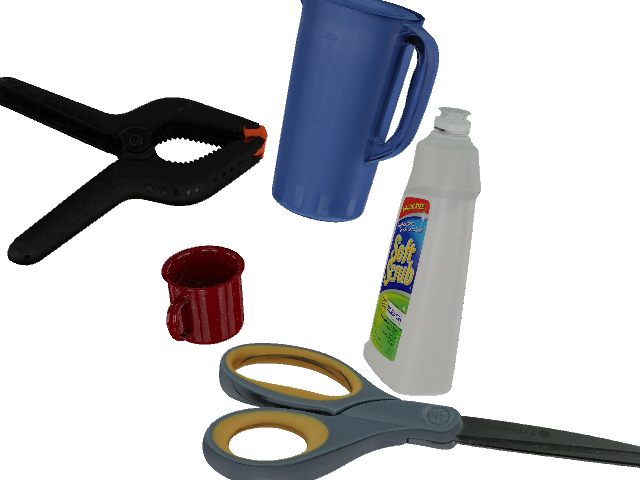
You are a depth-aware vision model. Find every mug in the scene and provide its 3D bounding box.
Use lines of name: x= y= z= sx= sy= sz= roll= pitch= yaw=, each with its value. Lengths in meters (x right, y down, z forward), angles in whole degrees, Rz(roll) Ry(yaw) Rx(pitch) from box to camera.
mug: x=-0.134 y=0.070 z=1.200 sx=0.093 sy=0.081 sz=0.117 roll=12 pitch=34 yaw=22

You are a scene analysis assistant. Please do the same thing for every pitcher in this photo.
pitcher: x=0.030 y=-0.144 z=1.167 sx=0.145 sy=0.243 sz=0.149 roll=10 pitch=20 yaw=-9

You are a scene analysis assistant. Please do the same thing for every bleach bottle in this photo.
bleach bottle: x=0.096 y=0.006 z=0.950 sx=0.068 sy=0.251 sz=0.103 roll=2 pitch=18 yaw=-18

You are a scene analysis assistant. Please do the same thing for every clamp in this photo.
clamp: x=-0.143 y=-0.056 z=0.800 sx=0.209 sy=0.164 sz=0.036 roll=-1 pitch=-31 yaw=-12

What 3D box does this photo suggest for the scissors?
scissors: x=0.037 y=0.090 z=0.461 sx=0.202 sy=0.016 sz=0.096 roll=15 pitch=34 yaw=23
